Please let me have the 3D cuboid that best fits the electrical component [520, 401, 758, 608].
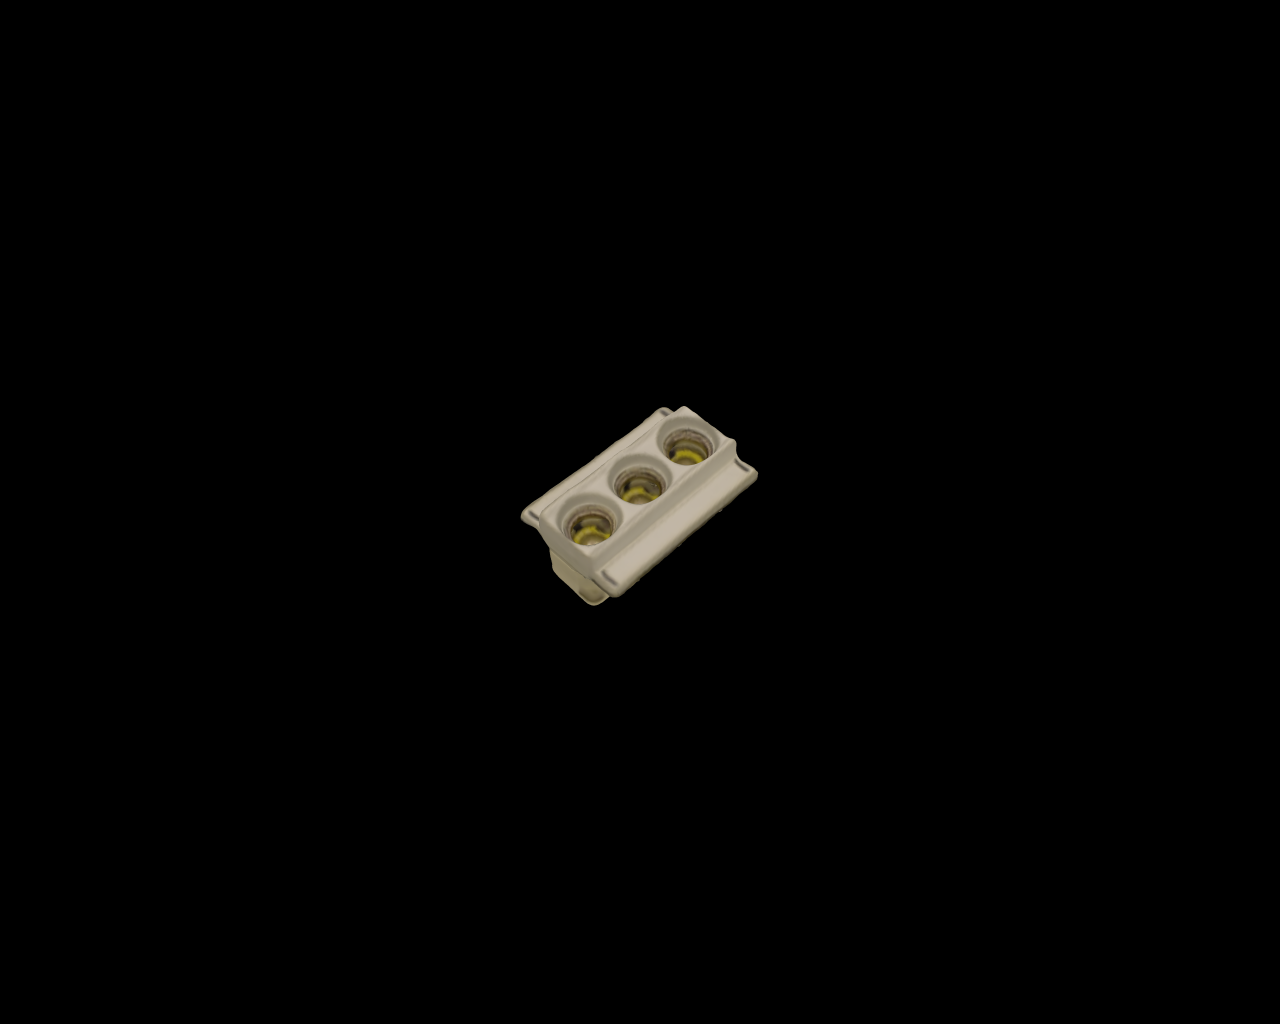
[{"bbox_3d":[0.001,-0.003,0.650,0.079,0.063,0.121,39,63,25],"label":"electrical component"}]
